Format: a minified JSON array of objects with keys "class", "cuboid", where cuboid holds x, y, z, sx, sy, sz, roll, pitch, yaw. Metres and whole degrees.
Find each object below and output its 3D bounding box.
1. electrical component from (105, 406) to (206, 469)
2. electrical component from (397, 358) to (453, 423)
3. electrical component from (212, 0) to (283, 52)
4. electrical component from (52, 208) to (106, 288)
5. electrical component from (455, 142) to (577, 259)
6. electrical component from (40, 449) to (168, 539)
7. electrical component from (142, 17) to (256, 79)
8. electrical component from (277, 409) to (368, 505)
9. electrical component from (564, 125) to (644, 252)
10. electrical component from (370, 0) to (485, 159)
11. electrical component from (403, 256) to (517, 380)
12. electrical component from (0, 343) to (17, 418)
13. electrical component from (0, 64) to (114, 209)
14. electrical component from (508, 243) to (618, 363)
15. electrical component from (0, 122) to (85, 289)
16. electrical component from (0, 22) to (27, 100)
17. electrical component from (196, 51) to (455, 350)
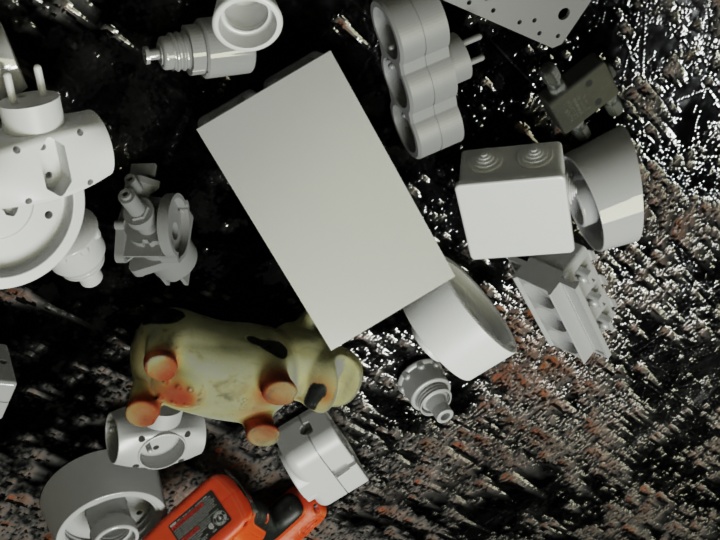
[{"class":"electrical component","cuboid":[-0.171,0.126,0.915,0.077,0.044,0.079,-2,128,-28]},{"class":"electrical component","cuboid":[0.068,0.119,1.031,0.048,0.062,0.048,-16,134,-17]},{"class":"electrical component","cuboid":[-0.074,-0.177,0.690,0.044,0.065,0.044,-6,141,-5]},{"class":"electrical component","cuboid":[-0.205,-0.012,0.777,0.048,0.048,0.062,-25,142,-9]},{"class":"electrical component","cuboid":[0.131,-0.058,0.898,0.100,0.048,0.099,-4,137,15]},{"class":"electrical component","cuboid":[-0.223,0.218,0.953,0.108,0.060,0.108,-16,133,-17]},{"class":"electrical component","cuboid":[-0.105,-0.147,0.717,0.078,0.040,0.040,-12,132,-21]},{"class":"electrical component","cuboid":[-0.040,0.179,1.028,0.059,0.053,0.095,-31,136,-2]},{"class":"electrical component","cuboid":[0.214,-0.068,0.929,0.064,0.099,0.099,-21,135,-3]},{"class":"electrical component","cuboid":[0.059,-0.152,0.797,0.074,0.052,0.138,-24,135,-9]},{"class":"electrical component","cuboid":[0.081,0.047,0.947,0.060,0.108,0.108,-40,136,15]},{"class":"electrical component","cuboid":[-0.296,0.064,0.789,0.083,0.047,0.075,11,121,-36]},{"class":"electrical component","cuboid":[-0.198,-0.085,0.655,0.077,0.043,0.079,-22,121,-31]},{"class":"electrical component","cuboid":[0.198,0.026,1.020,0.063,0.079,0.121,-50,138,-14]},{"class":"electrical component","cuboid":[-0.243,-0.047,0.705,0.108,0.060,0.108,-14,114,-34]},{"class":"electrical component","cuboid":[-0.251,-0.132,0.646,0.077,0.043,0.079,-22,136,-11]},{"class":"electrical component","cuboid":[-0.026,-0.052,0.782,0.105,0.060,0.186,-31,107,-2]}]
